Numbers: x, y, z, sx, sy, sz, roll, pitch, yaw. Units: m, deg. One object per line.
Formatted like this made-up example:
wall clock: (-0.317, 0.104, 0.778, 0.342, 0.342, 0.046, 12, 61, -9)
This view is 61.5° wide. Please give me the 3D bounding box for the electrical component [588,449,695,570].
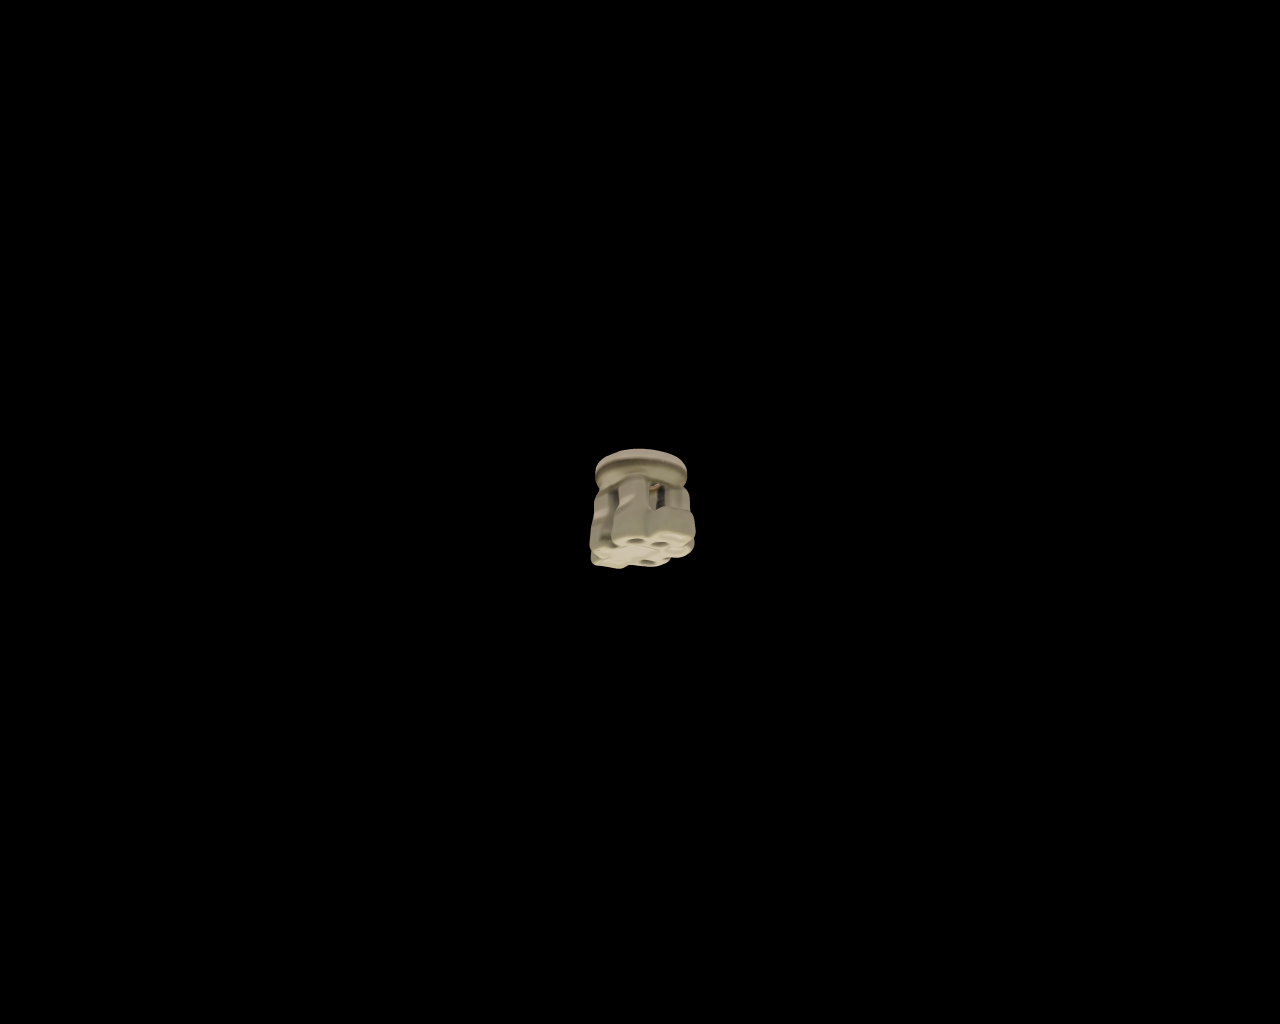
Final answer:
electrical component: (0.001, -0.003, 0.650, 0.058, 0.057, 0.078, 14, -24, -33)
